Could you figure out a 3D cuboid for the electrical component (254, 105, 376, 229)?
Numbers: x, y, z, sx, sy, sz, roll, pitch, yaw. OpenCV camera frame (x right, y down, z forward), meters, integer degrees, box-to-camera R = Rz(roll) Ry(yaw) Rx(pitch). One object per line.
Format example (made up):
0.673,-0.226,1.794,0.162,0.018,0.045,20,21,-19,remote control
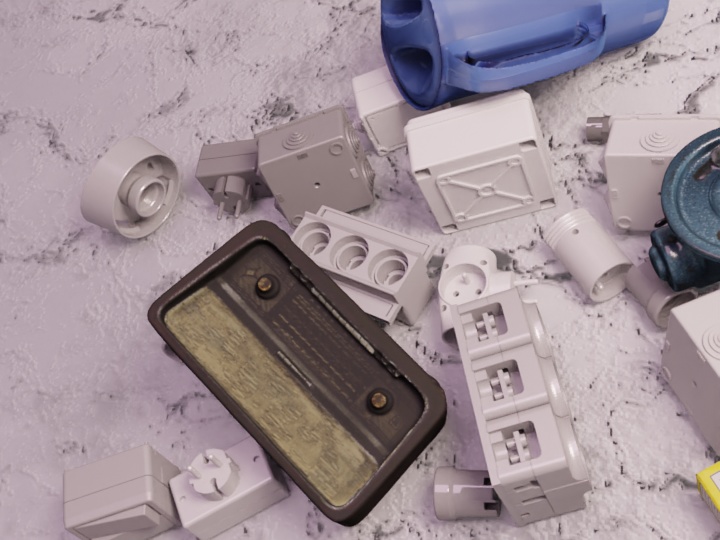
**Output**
-0.040,-0.092,0.987,0.100,0.099,0.048,-18,41,11,electrical component

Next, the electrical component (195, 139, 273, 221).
-0.122,-0.081,1.045,0.066,0.047,0.076,-5,58,20,electrical component

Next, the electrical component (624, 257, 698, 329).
0.235,0.017,0.842,0.040,0.040,0.046,-33,47,0,electrical component

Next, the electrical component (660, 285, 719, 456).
0.257,0.072,0.760,0.048,0.099,0.099,-21,53,-7,electrical component

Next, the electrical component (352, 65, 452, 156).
0.035,-0.158,1.021,0.096,0.061,0.061,-19,54,10,electrical component

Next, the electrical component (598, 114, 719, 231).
0.244,-0.075,0.860,0.100,0.099,0.048,3,48,24,electrical component

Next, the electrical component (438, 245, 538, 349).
0.108,0.021,0.887,0.079,0.044,0.077,-6,57,18,electrical component

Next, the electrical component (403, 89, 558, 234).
0.105,-0.090,0.920,0.109,0.108,0.056,-14,57,13,electrical component

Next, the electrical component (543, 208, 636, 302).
0.184,-0.017,0.881,0.043,0.043,0.081,-33,53,0,electrical component

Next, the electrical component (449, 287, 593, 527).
0.122,0.100,0.802,0.062,0.089,0.150,-18,54,11,electrical component

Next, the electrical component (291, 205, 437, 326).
0.000,0.000,0.932,0.121,0.063,0.078,21,69,31,electrical component

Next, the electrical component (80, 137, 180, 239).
-0.227,-0.081,1.060,0.064,0.099,0.099,27,72,27,electrical component

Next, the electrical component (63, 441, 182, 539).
-0.201,0.194,0.890,0.096,0.061,0.061,-20,52,9,electrical component

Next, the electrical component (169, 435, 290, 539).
-0.113,0.168,0.862,0.083,0.075,0.047,-29,53,2,electrical component

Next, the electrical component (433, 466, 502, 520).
0.081,0.168,0.807,0.046,0.040,0.040,-2,58,15,electrical component

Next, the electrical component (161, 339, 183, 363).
-0.155,0.056,0.976,0.040,0.040,0.046,-4,52,20,electrical component
